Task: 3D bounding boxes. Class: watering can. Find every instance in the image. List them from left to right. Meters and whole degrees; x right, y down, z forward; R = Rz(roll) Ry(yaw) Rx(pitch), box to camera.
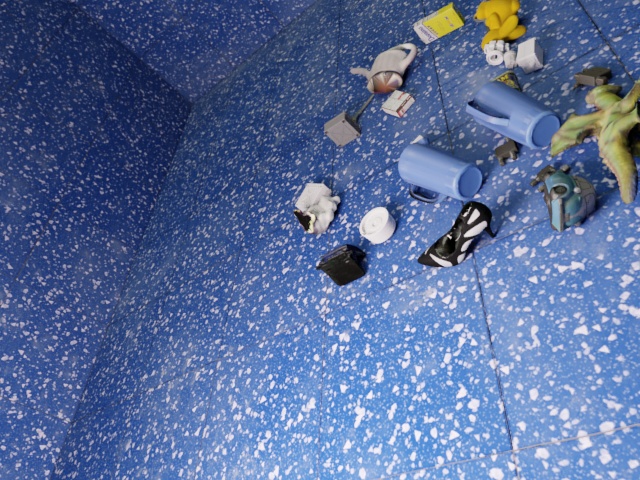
[{"bbox_3d":[0.246,-0.692,2.122,0.345,0.102,0.229,-12,50,41],"label":"watering can"}]

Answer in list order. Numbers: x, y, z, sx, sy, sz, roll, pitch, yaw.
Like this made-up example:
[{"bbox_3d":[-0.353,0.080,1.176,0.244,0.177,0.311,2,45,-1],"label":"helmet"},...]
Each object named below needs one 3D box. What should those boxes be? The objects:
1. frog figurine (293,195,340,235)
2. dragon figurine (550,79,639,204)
[{"bbox_3d":[0.006,-0.093,1.847,0.161,0.122,0.136,-27,9,-34],"label":"frog figurine"},{"bbox_3d":[0.659,-0.238,1.210,0.241,0.121,0.417,-11,43,58],"label":"dragon figurine"}]
